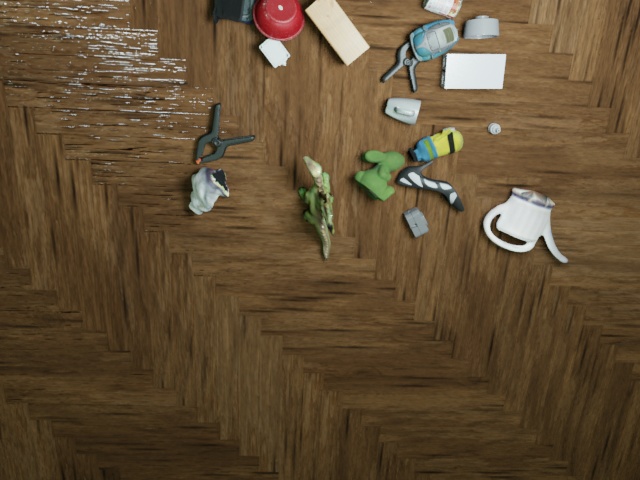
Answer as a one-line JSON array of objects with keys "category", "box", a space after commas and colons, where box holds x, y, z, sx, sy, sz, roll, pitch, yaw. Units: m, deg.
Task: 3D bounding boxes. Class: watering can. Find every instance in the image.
[{"category": "watering can", "box": [0.749, -0.053, 1.809, 0.347, 0.105, 0.221, 18, 107, -7]}]

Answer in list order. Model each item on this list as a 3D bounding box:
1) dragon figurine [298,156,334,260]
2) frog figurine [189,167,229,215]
[{"category": "dragon figurine", "box": [0.005, -0.086, 1.704, 0.122, 0.246, 0.405, -14, 108, -2]}, {"category": "frog figurine", "box": [-0.394, -0.163, 1.729, 0.158, 0.122, 0.139, -32, 75, 18]}]
